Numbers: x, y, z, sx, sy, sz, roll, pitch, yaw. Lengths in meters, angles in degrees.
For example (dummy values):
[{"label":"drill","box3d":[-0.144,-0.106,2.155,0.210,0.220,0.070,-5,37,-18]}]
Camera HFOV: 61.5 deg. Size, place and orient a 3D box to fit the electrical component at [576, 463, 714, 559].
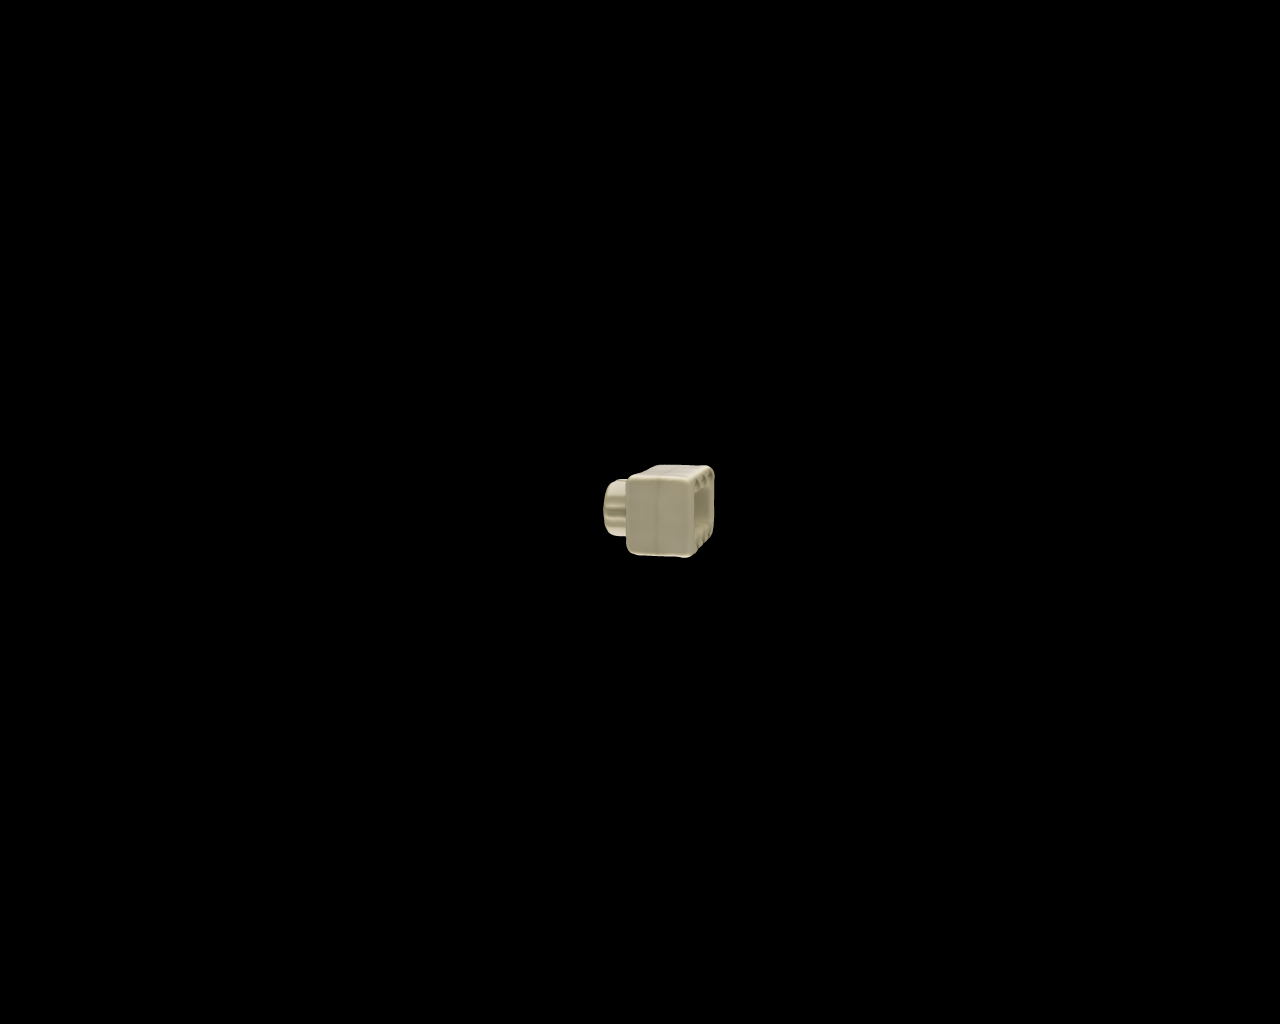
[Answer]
[{"label":"electrical component","box3d":[0.001,-0.003,0.650,0.077,0.047,0.066,3,10,15]}]
